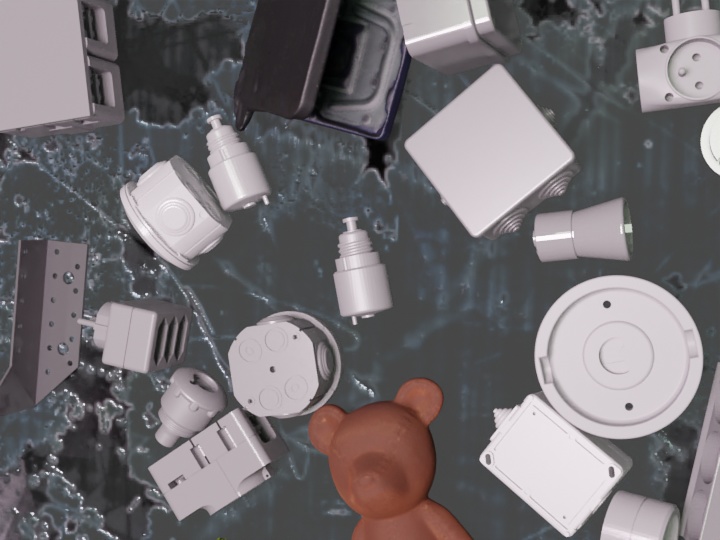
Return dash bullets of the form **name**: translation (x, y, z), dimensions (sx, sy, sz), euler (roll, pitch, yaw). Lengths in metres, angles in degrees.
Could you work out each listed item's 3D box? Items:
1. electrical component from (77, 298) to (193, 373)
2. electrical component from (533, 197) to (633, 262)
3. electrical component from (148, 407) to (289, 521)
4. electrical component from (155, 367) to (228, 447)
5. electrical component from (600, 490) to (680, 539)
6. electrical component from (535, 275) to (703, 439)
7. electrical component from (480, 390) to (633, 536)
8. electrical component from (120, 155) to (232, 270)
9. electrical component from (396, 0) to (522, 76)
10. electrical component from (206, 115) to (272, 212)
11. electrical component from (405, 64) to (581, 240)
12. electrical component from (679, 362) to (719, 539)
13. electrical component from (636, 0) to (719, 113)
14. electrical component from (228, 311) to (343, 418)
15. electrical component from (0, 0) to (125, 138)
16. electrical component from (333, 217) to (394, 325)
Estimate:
- **electrical component**: translation (-0.181, 0.046, 0.836), dimensions (0.077, 0.066, 0.047), euler (11, 95, 16)
- **electrical component**: translation (0.154, -0.025, 0.750), dimensions (0.065, 0.044, 0.044), euler (-6, 90, 21)
- **electrical component**: translation (-0.106, 0.149, 0.825), dimensions (0.089, 0.050, 0.055), euler (-35, 82, 14)
- **electrical component**: translation (-0.136, 0.110, 0.837), dimensions (0.048, 0.048, 0.062), euler (40, 108, 12)
- **electrical component**: translation (0.171, 0.214, 0.734), dimensions (0.074, 0.052, 0.138), euler (11, 111, 30)
- **electrical component**: translation (0.177, 0.056, 0.734), dimensions (0.108, 0.060, 0.108), euler (1, 92, 16)
- **electrical component**: translation (0.134, 0.128, 0.753), dimensions (0.096, 0.061, 0.061), euler (40, 103, 19)
- **electrical component**: translation (-0.139, -0.044, 0.815), dimensions (0.051, 0.080, 0.080), euler (-38, 81, 8)
- **electrical component**: translation (0.067, -0.182, 0.733), dimensions (0.057, 0.113, 0.078), euler (-13, 88, 19)
- **electrical component**: translation (-0.097, -0.081, 0.821), dimensions (0.040, 0.040, 0.078), euler (-24, 85, 16)
- **electrical component**: translation (0.095, -0.080, 0.755), dimensions (0.100, 0.048, 0.099), euler (-40, 72, 14)
- **electrical component**: translation (0.259, 0.129, 0.708), dimensions (0.063, 0.078, 0.121), euler (12, 95, 0)
- **electrical component**: translation (0.225, -0.150, 0.723), dimensions (0.077, 0.044, 0.079), euler (-6, 90, 16)
- **electrical component**: translation (-0.057, 0.072, 0.808), dimensions (0.080, 0.051, 0.080), euler (0, 91, 16)
- **electrical component**: translation (-0.244, -0.186, 0.850), dimensions (0.089, 0.062, 0.150), euler (-6, 90, 16)
- **electrical component**: translation (0.000, 0.000, 0.795), dimensions (0.040, 0.040, 0.078), euler (-11, 88, 16)
